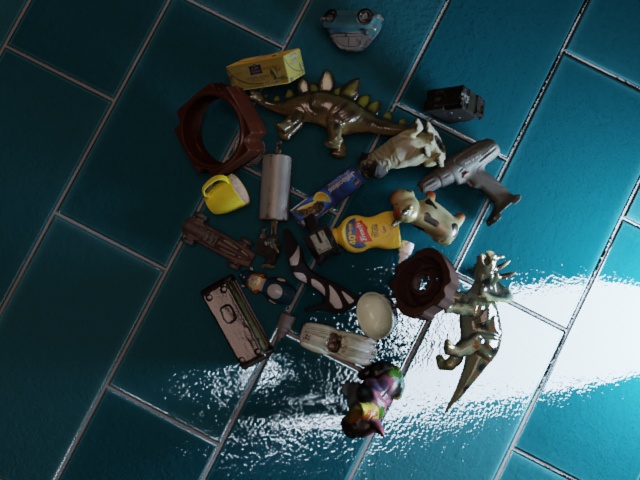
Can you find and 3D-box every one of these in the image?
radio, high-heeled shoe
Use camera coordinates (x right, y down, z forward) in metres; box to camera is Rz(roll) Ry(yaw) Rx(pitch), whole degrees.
[{"bbox_3d":[-0.203,0.201,1.331,0.073,0.131,0.229,-31,87,1],"label":"radio"},{"bbox_3d":[0.000,0.074,1.367,0.145,0.086,0.248,-17,91,-5],"label":"high-heeled shoe"}]

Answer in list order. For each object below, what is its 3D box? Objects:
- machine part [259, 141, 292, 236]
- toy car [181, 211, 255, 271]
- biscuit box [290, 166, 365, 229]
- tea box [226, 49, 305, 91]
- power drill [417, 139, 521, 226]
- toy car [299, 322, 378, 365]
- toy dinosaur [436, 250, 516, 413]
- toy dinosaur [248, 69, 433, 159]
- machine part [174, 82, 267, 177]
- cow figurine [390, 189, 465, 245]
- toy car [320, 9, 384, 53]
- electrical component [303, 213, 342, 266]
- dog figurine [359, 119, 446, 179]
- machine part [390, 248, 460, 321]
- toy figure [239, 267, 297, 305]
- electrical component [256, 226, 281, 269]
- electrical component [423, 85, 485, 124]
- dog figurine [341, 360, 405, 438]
[{"bbox_3d":[-0.114,-0.132,1.377,0.079,0.079,0.243,2,87,0],"label":"machine part"},{"bbox_3d":[-0.264,0.004,1.383,0.202,0.053,0.089,30,84,2],"label":"toy car"},{"bbox_3d":[0.020,-0.109,1.383,0.203,0.063,0.059,-37,89,-2],"label":"biscuit box"},{"bbox_3d":[-0.136,-0.424,1.345,0.170,0.098,0.068,-2,118,26],"label":"tea box"},{"bbox_3d":[0.395,-0.135,1.384,0.232,0.086,0.207,-40,80,-5],"label":"power drill"},{"bbox_3d":[0.047,0.262,1.365,0.202,0.056,0.073,16,87,1],"label":"toy car"},{"bbox_3d":[0.393,0.223,1.345,0.192,0.131,0.404,0,93,0],"label":"toy dinosaur"},{"bbox_3d":[0.048,-0.319,1.377,0.472,0.105,0.198,17,84,-4],"label":"toy dinosaur"},{"bbox_3d":[-0.251,-0.272,1.341,0.201,0.087,0.201,-30,89,26],"label":"machine part"},{"bbox_3d":[0.257,-0.058,1.343,0.195,0.085,0.127,36,50,-5],"label":"cow figurine"},{"bbox_3d":[0.083,-0.539,1.390,0.162,0.109,0.102,2,104,9],"label":"toy car"},{"bbox_3d":[-0.003,-0.004,1.337,0.075,0.047,0.119,-31,74,1],"label":"electrical component"},{"bbox_3d":[0.212,-0.213,1.385,0.191,0.172,0.121,-24,62,35],"label":"dog figurine"},{"bbox_3d":[0.258,0.109,1.323,0.056,0.180,0.179,28,86,-39],"label":"machine part"},{"bbox_3d":[-0.137,0.116,1.375,0.154,0.057,0.064,22,64,3],"label":"toy figure"},{"bbox_3d":[-0.131,0.025,1.363,0.078,0.102,0.045,32,42,13],"label":"electrical component"},{"bbox_3d":[0.332,-0.339,1.362,0.115,0.134,0.058,15,83,-42],"label":"electrical component"},{"bbox_3d":[0.131,0.384,1.280,0.191,0.219,0.108,-36,91,-1],"label":"dog figurine"}]
